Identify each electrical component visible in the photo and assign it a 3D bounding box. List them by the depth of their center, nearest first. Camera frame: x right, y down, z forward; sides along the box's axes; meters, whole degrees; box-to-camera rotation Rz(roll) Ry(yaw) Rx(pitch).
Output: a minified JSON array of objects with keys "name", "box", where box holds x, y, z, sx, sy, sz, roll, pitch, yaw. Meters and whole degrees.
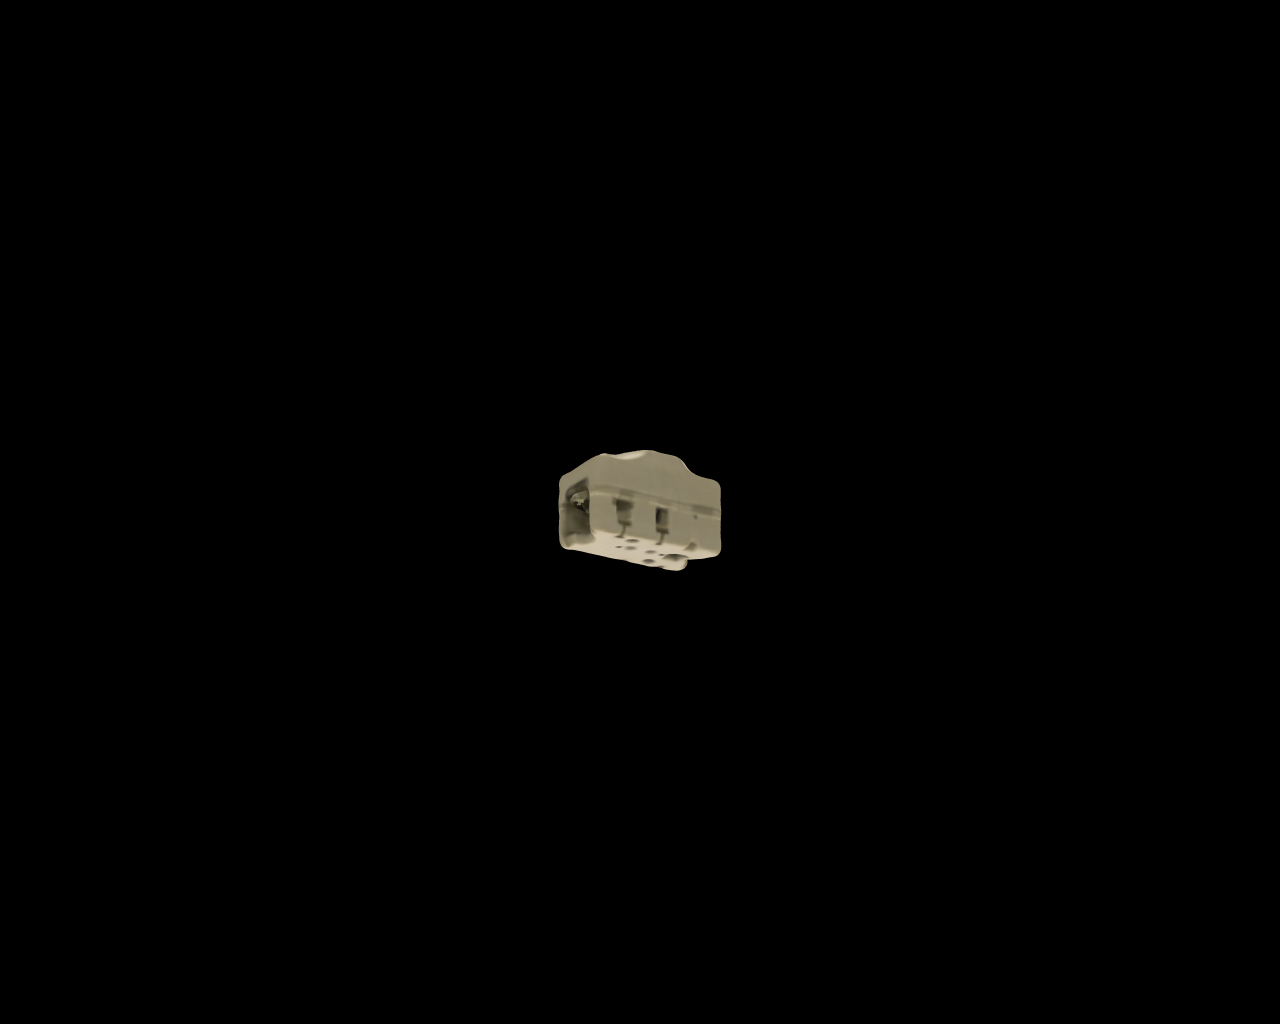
[{"name":"electrical component","box":[0.001,-0.003,0.650,0.089,0.056,0.050,12,-23,-31]}]
